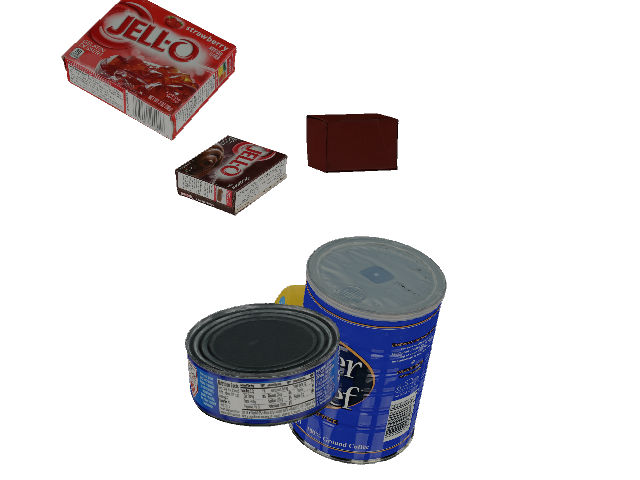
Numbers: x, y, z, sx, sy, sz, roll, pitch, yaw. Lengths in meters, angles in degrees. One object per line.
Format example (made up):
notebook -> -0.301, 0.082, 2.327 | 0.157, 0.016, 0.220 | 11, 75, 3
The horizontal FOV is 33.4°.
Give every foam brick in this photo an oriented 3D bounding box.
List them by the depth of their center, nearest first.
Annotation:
foam brick -> 0.031, -0.095, 1.041 | 0.078, 0.051, 0.053 | -4, 14, -21

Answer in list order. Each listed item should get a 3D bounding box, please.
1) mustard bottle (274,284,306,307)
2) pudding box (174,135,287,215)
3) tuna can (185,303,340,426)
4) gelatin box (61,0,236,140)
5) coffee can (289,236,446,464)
mustard bottle -> -0.022, 0.102, 1.133 | 0.058, 0.096, 0.191 | 0, 27, -3
pudding box -> -0.107, -0.080, 1.293 | 0.090, 0.039, 0.113 | 19, 39, 26
tuna can -> -0.031, 0.068, 0.595 | 0.086, 0.034, 0.086 | -2, 22, 0
gelatin box -> -0.112, -0.117, 0.702 | 0.089, 0.073, 0.030 | 30, -30, 13
coffee can -> 0.032, 0.082, 0.808 | 0.102, 0.140, 0.103 | 6, 31, -4
